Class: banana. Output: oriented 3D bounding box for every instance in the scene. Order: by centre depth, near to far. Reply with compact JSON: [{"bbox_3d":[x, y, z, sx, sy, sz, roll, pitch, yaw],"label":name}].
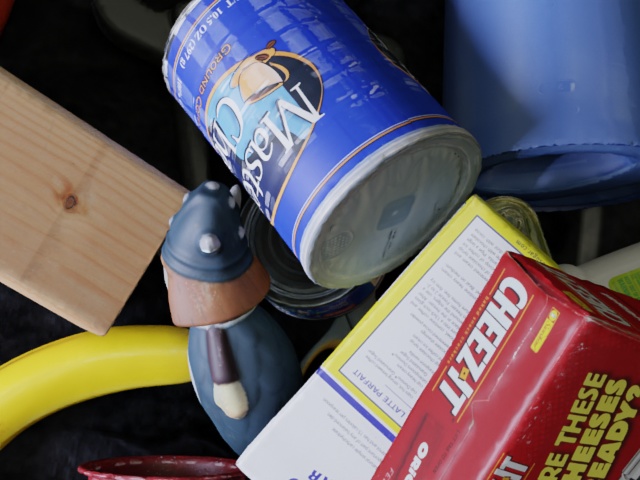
[{"bbox_3d":[-0.147,0.092,0.595,0.197,0.037,0.069,-32,100,-7],"label":"banana"}]

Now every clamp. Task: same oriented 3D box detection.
[{"bbox_3d":[-0.075,-0.118,0.631,0.210,0.036,0.164,42,80,0],"label":"clamp"}]

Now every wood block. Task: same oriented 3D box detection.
[{"bbox_3d":[-0.184,-0.043,0.546,0.206,0.090,0.091,34,79,-22],"label":"wood block"}]

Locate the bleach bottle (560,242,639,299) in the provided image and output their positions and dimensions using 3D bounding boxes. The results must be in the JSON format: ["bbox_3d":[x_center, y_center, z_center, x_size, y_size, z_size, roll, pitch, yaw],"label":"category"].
[{"bbox_3d":[0.256,0.020,0.614,0.250,0.068,0.102,-22,80,-9],"label":"bleach bottle"}]

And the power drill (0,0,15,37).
[{"bbox_3d":[-0.288,-0.098,0.608,0.187,0.057,0.184,19,76,-3],"label":"power drill"}]

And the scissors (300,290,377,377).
[{"bbox_3d":[0.040,0.035,0.621,0.096,0.016,0.201,18,81,2],"label":"scissors"}]

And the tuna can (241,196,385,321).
[{"bbox_3d":[-0.004,0.001,0.605,0.086,0.033,0.086,-3,75,12],"label":"tuna can"}]

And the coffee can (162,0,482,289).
[{"bbox_3d":[-0.001,-0.060,0.539,0.102,0.103,0.140,-34,62,-8],"label":"coffee can"}]

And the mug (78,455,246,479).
[{"bbox_3d":[-0.070,0.159,0.554,0.117,0.093,0.081,-1,85,25],"label":"mug"}]

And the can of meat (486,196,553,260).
[{"bbox_3d":[0.095,0.035,0.590,0.057,0.084,0.102,-17,82,-5],"label":"can of meat"}]

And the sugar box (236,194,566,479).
[{"bbox_3d":[0.051,0.073,0.523,0.093,0.048,0.176,42,99,5],"label":"sugar box"}]

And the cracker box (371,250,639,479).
[{"bbox_3d":[0.135,0.115,0.485,0.213,0.072,0.164,21,105,-29],"label":"cracker box"}]

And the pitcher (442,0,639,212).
[{"bbox_3d":[0.142,-0.143,0.603,0.149,0.145,0.243,11,74,-39],"label":"pitcher"}]
